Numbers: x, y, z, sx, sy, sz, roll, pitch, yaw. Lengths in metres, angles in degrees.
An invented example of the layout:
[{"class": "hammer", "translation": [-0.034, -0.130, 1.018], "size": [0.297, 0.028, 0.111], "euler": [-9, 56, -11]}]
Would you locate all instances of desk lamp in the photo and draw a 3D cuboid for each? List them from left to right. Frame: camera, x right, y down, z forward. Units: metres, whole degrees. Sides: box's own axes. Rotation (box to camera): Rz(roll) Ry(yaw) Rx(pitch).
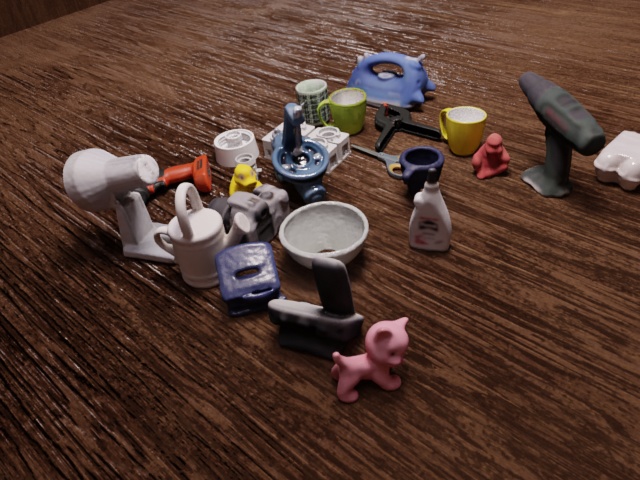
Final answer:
[{"class": "desk lamp", "translation": [-0.368, -0.076, 1.116], "size": [0.202, 0.214, 0.118], "euler": [7, 41, 18]}]

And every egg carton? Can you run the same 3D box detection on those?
[{"class": "egg carton", "translation": [0.640, -0.166, 1.179], "size": [0.107, 0.069, 0.151], "euler": [28, 51, 36]}]

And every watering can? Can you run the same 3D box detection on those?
[{"class": "watering can", "translation": [-0.214, -0.017, 1.034], "size": [0.173, 0.194, 0.100], "euler": [-16, 40, -10]}]

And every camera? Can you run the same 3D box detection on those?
[{"class": "camera", "translation": [-0.151, -0.059, 1.151], "size": [0.136, 0.101, 0.143], "euler": [17, 45, 27]}]

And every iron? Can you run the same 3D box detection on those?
[{"class": "iron", "translation": [0.174, -0.442, 1.536], "size": [0.257, 0.142, 0.119], "euler": [16, 44, 26]}]

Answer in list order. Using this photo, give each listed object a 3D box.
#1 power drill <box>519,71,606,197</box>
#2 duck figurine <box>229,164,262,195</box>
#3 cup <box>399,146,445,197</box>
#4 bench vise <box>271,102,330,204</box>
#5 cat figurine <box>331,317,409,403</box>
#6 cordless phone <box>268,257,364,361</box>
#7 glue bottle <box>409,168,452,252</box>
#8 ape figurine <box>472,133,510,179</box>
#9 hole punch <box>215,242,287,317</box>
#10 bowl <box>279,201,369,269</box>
[{"class": "power drill", "translation": [0.462, -0.202, 1.142], "size": [0.076, 0.209, 0.229], "euler": [-18, 40, -13]}, {"class": "duck figurine", "translation": [-0.163, -0.127, 1.247], "size": [0.078, 0.086, 0.104], "euler": [-26, 42, -21]}, {"class": "cup", "translation": [0.204, -0.127, 1.182], "size": [0.091, 0.095, 0.118], "euler": [20, 46, 30]}, {"class": "bench vise", "translation": [-0.067, -0.200, 1.215], "size": [0.122, 0.220, 0.206], "euler": [-34, 46, -29]}, {"class": "cat figurine", "translation": [0.076, 0.163, 0.826], "size": [0.128, 0.118, 0.067], "euler": [-15, 39, -9]}, {"class": "cordless phone", "translation": [-0.012, 0.086, 0.882], "size": [0.147, 0.185, 0.094], "euler": [7, 41, 18]}, {"class": "glue bottle", "translation": [0.199, -0.056, 1.032], "size": [0.078, 0.173, 0.037], "euler": [5, 41, 15]}, {"class": "ape figurine", "translation": [0.369, -0.185, 1.228], "size": [0.077, 0.092, 0.076], "euler": [14, 44, 24]}, {"class": "hole punch", "translation": [-0.122, 0.066, 0.999], "size": [0.109, 0.091, 0.101], "euler": [-13, 39, -7]}, {"class": "bowl", "translation": [0.010, 0.004, 1.068], "size": [0.167, 0.075, 0.167], "euler": [-4, 39, 4]}]
